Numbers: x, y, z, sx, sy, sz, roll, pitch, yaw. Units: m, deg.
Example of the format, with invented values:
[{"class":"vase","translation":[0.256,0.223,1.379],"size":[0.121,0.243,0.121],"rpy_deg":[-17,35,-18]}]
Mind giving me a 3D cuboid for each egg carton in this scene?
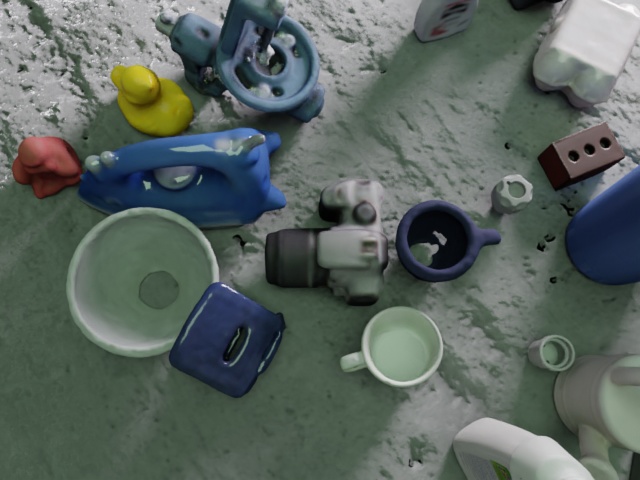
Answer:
[{"class":"egg carton","translation":[0.342,-0.249,0.737],"size":[0.107,0.069,0.150],"rpy_deg":[27,78,5]}]

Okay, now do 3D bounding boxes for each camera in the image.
[{"class":"camera","translation":[0.006,0.002,0.658],"size":[0.137,0.101,0.143],"rpy_deg":[-1,77,-1]}]

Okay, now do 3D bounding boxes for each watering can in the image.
[{"class":"watering can","translation":[0.321,0.172,0.578],"size":[0.101,0.194,0.173],"rpy_deg":[20,78,4]}]

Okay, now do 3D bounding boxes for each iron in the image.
[{"class":"iron","translation":[-0.171,-0.080,0.653],"size":[0.258,0.141,0.118],"rpy_deg":[-6,77,-2]}]

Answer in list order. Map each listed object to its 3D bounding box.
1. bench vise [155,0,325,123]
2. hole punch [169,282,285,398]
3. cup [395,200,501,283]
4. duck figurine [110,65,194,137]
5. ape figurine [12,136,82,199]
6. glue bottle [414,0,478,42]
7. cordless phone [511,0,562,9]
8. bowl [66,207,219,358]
[{"class":"bench vise","translation":[-0.095,-0.214,0.644],"size":[0.207,0.220,0.121],"rpy_deg":[5,77,0]},{"class":"hole punch","translation":[-0.098,0.111,0.637],"size":[0.101,0.091,0.109],"rpy_deg":[27,78,5]},{"class":"cup","translation":[0.140,0.008,0.663],"size":[0.118,0.095,0.092],"rpy_deg":[-5,77,-2]},{"class":"duck figurine","translation":[-0.209,-0.178,0.703],"size":[0.104,0.086,0.077],"rpy_deg":[29,78,6]},{"class":"ape figurine","translation":[-0.327,-0.093,0.678],"size":[0.077,0.092,0.076],"rpy_deg":[16,77,3]},{"class":"glue bottle","translation":[0.164,-0.308,0.694],"size":[0.078,0.173,0.037],"rpy_deg":[-23,78,-6]},{"class":"cordless phone","translation":[0.287,-0.395,0.710],"size":[0.094,0.185,0.147],"rpy_deg":[-27,79,-7]},{"class":"bowl","translation":[-0.194,0.051,0.657],"size":[0.167,0.075,0.167],"rpy_deg":[0,77,-1]}]
